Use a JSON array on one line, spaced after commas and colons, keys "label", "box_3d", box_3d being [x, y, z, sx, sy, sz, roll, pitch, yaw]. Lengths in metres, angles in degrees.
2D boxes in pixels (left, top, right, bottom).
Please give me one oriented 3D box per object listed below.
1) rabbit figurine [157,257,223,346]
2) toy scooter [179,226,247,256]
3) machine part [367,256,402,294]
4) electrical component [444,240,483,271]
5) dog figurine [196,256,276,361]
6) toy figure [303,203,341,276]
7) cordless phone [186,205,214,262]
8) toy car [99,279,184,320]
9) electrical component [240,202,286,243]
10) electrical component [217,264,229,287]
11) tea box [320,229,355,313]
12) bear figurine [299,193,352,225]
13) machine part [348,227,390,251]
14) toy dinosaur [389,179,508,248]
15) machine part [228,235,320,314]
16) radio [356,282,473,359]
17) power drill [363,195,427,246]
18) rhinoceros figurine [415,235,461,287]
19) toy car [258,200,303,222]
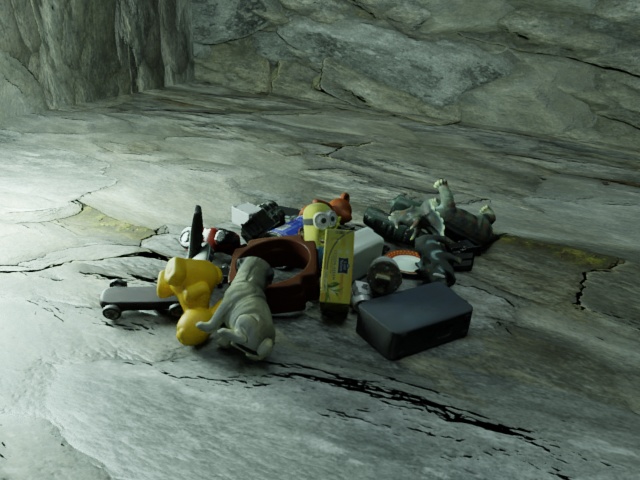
[{"label": "rabbit figurine", "box_3d": [-0.254, 0.136, 1.106, 0.162, 0.122, 0.173, 15, 53, -38]}, {"label": "toy scooter", "box_3d": [-0.266, 0.007, 1.406, 0.184, 0.075, 0.135, -1, -12, 30]}, {"label": "machine part", "box_3d": [0.150, 0.079, 1.246, 0.079, 0.079, 0.243, 6, 1, 6]}, {"label": "electrical component", "box_3d": [0.384, 0.042, 1.426, 0.119, 0.074, 0.048, -1, 26, -15]}, {"label": "dog figurine", "box_3d": [-0.122, 0.123, 1.043, 0.173, 0.121, 0.190, 18, 64, 25]}, {"label": "toy figure", "box_3d": [-0.006, -0.003, 1.350, 0.089, 0.180, 0.082, 15, 26, 28]}, {"label": "cordless phone", "box_3d": [-0.290, 0.021, 1.261, 0.089, 0.184, 0.147, 5, 25, -8]}, {"label": "toy car", "box_3d": [-0.374, 0.130, 1.173, 0.202, 0.053, 0.089, 0, 41, -9]}, {"label": "electrical component", "box_3d": [-0.152, -0.034, 1.428, 0.115, 0.134, 0.058, -35, 80, -17]}, {"label": "electrical component", "box_3d": [-0.223, 0.087, 1.317, 0.063, 0.021, 0.094, 4, 25, 0]}, {"label": "tea box", "box_3d": [0.039, 0.070, 1.196, 0.068, 0.169, 0.098, 3, -18, 3]}, {"label": "bear figurine", "box_3d": [0.037, -0.061, 1.554, 0.196, 0.120, 0.132, -11, 32, -39]}, {"label": "machine part", "box_3d": [0.122, 0.007, 1.509, 0.084, 0.039, 0.139, -23, 37, -34]}, {"label": "toy dinosaur", "box_3d": [0.400, -0.036, 1.509, 0.405, 0.131, 0.192, 20, 49, -18]}, {"label": "machine part", "box_3d": [-0.101, 0.079, 1.234, 0.202, 0.087, 0.201, -8, 33, 3]}, {"label": "radio", "box_3d": [0.204, 0.167, 1.143, 0.229, 0.073, 0.131, -13, 30, -27]}, {"label": "power drill", "box_3d": [0.257, -0.054, 1.614, 0.232, 0.085, 0.207, 20, 36, 16]}, {"label": "rhinoceros figurine", "box_3d": [0.288, 0.058, 1.341, 0.112, 0.073, 0.190, 14, 40, -19]}, {"label": "toy car", "box_3d": [-0.109, -0.073, 1.628, 0.202, 0.056, 0.073, 11, 32, 19]}]
